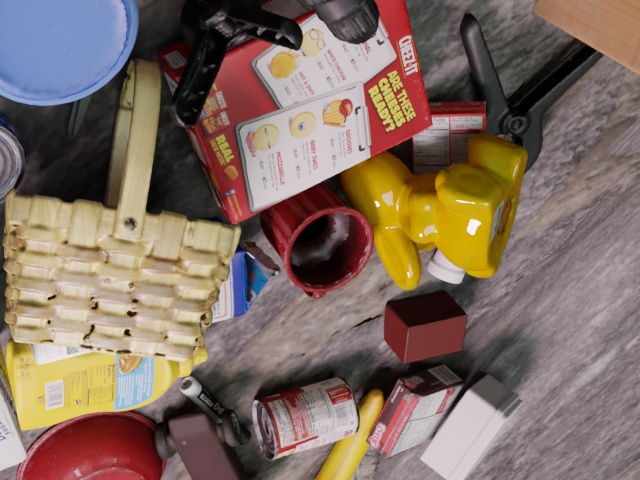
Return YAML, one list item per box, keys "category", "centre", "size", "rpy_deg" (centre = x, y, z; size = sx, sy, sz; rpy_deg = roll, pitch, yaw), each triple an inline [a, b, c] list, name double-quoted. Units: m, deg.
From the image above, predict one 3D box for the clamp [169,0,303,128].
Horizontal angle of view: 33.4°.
- category: "clamp"
  centre: [-0.082, -0.163, 0.845]
  size: [0.120, 0.171, 0.039]
  rpy_deg: [-34, 129, 8]

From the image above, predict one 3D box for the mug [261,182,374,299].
- category: "mug"
  centre: [-0.007, 0.001, 1.039]
  size: [0.093, 0.082, 0.117]
  rpy_deg: [-12, 124, -21]

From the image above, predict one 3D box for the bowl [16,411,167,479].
- category: "bowl"
  centre: [-0.228, 0.255, 1.103]
  size: [0.162, 0.055, 0.162]
  rpy_deg: [-13, 124, -20]

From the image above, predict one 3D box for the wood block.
- category: "wood block"
  centre: [0.300, -0.214, 0.982]
  size: [0.090, 0.206, 0.091]
  rpy_deg: [-2, 121, -27]

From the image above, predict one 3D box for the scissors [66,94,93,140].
- category: "scissors"
  centre: [-0.191, -0.183, 0.869]
  size: [0.096, 0.016, 0.202]
  rpy_deg: [26, 105, -35]

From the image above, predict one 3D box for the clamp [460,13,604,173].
- category: "clamp"
  centre: [0.203, -0.130, 1.091]
  size: [0.164, 0.036, 0.210]
  rpy_deg: [-3, 122, -16]

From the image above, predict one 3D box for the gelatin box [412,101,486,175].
- category: "gelatin box"
  centre: [0.128, -0.095, 1.064]
  size: [0.073, 0.030, 0.089]
  rpy_deg: [0, 124, 9]

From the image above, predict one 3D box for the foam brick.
- category: "foam brick"
  centre: [0.116, 0.097, 1.183]
  size: [0.078, 0.053, 0.051]
  rpy_deg: [-9, 124, -22]

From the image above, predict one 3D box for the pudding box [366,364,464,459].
- category: "pudding box"
  centre: [0.110, 0.196, 1.226]
  size: [0.113, 0.039, 0.090]
  rpy_deg: [-3, 125, -54]

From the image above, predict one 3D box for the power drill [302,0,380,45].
- category: "power drill"
  centre: [-0.037, -0.241, 0.802]
  size: [0.057, 0.188, 0.184]
  rpy_deg: [-40, 128, -2]

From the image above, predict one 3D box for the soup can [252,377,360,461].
- category: "soup can"
  centre: [-0.016, 0.194, 1.166]
  size: [0.102, 0.069, 0.068]
  rpy_deg: [-13, 125, -21]

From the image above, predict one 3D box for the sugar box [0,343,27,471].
- category: "sugar box"
  centre: [-0.289, 0.105, 0.897]
  size: [0.048, 0.176, 0.093]
  rpy_deg: [-21, 127, -16]

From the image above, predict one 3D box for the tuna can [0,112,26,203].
- category: "tuna can"
  centre: [-0.288, -0.068, 0.881]
  size: [0.086, 0.034, 0.086]
  rpy_deg: [-13, 125, -20]

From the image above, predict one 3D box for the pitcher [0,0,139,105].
- category: "pitcher"
  centre: [-0.195, -0.198, 0.710]
  size: [0.144, 0.243, 0.149]
  rpy_deg: [7, 122, -35]

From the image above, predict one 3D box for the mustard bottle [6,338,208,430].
- category: "mustard bottle"
  centre: [-0.201, 0.124, 1.031]
  size: [0.191, 0.058, 0.096]
  rpy_deg: [-7, 123, -23]

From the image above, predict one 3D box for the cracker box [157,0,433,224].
- category: "cracker box"
  centre: [-0.019, -0.134, 0.955]
  size: [0.213, 0.072, 0.164]
  rpy_deg: [-28, 130, -11]

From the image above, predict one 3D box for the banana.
- category: "banana"
  centre: [0.027, 0.256, 1.233]
  size: [0.037, 0.069, 0.198]
  rpy_deg: [29, 94, 5]

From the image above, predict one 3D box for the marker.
- category: "marker"
  centre: [-0.110, 0.185, 1.143]
  size: [0.020, 0.020, 0.121]
  rpy_deg: [-38, 130, -1]
